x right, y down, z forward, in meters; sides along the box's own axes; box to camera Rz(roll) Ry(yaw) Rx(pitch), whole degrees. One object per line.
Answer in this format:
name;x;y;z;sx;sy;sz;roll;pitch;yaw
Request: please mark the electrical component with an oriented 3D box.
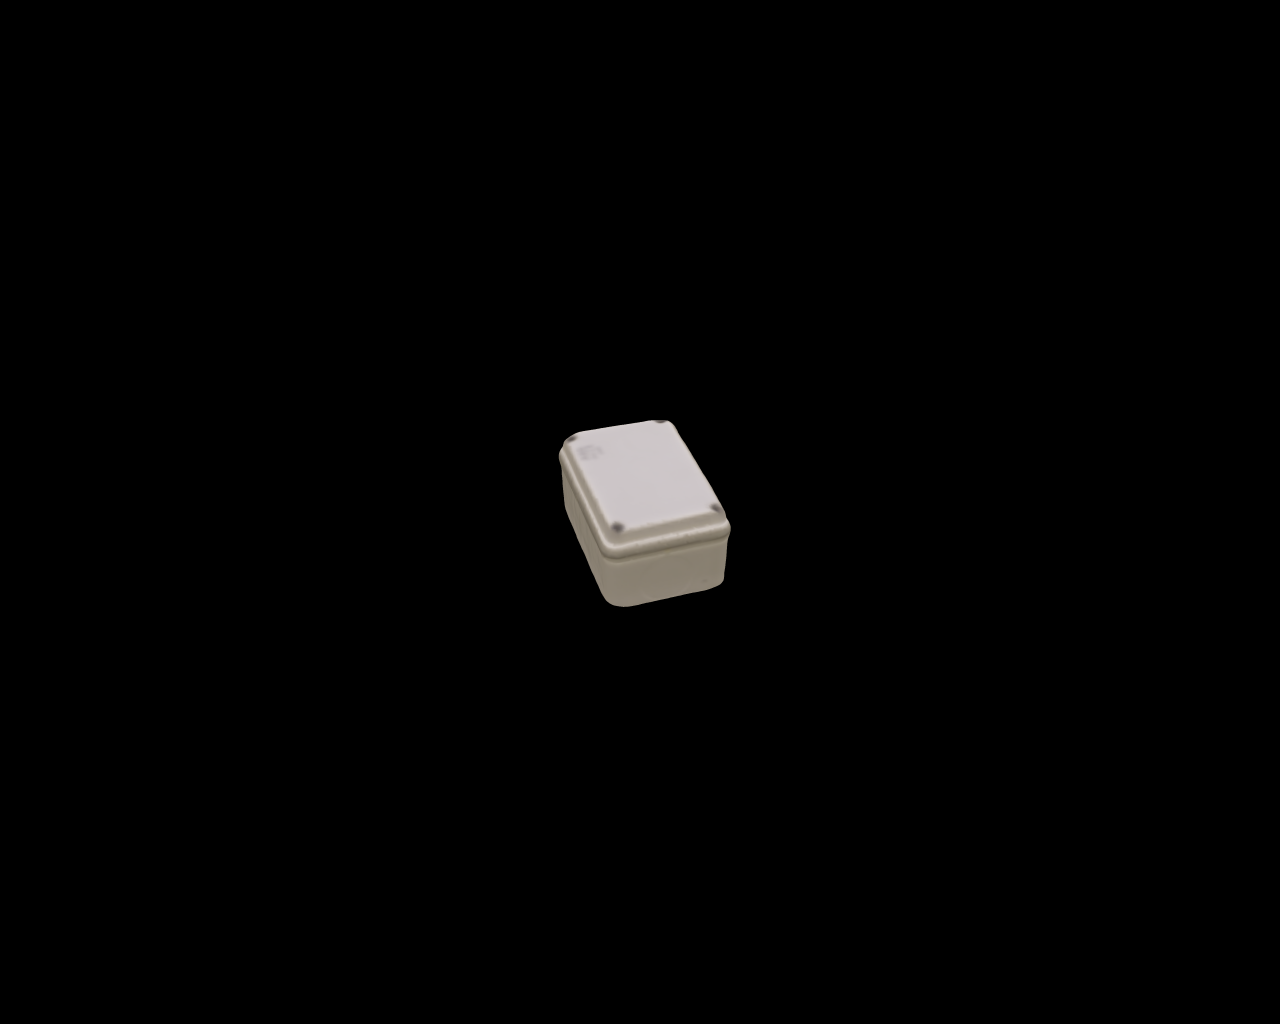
electrical component;0.001;-0.003;0.650;0.078;0.057;0.113;-11;39;-14
